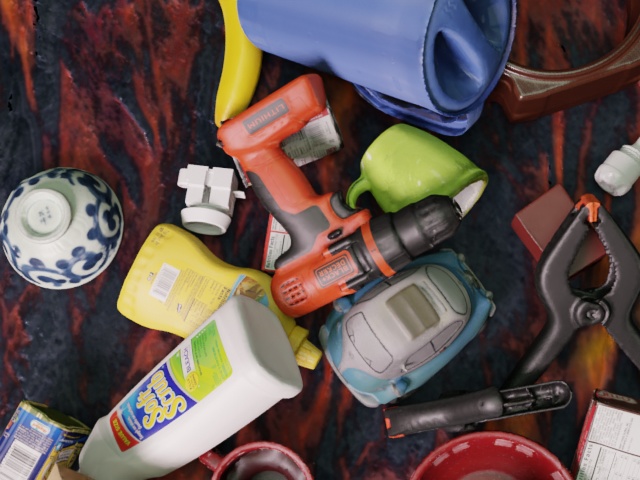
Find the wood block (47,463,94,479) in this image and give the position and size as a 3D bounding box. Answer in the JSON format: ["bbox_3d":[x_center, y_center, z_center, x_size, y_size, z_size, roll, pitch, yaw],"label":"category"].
[{"bbox_3d":[-0.146,0.278,0.902,0.206,0.091,0.090,28,83,-16],"label":"wood block"}]

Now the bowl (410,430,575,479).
[{"bbox_3d":[0.150,0.249,0.940,0.162,0.055,0.162,-1,80,5],"label":"bowl"}]

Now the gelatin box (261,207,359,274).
[{"bbox_3d":[-0.007,0.001,1.011,0.089,0.030,0.073,8,82,6],"label":"gelatin box"}]

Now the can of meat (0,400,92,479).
[{"bbox_3d":[-0.256,0.195,0.959,0.057,0.102,0.084,28,81,9],"label":"can of meat"}]

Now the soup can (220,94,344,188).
[{"bbox_3d":[-0.036,-0.099,1.012,0.102,0.068,0.068,-22,79,0],"label":"soup can"}]

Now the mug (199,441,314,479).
[{"bbox_3d":[-0.057,0.219,0.948,0.117,0.081,0.093,29,83,9],"label":"mug"}]

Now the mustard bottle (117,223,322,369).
[{"bbox_3d":[-0.085,0.067,0.989,0.192,0.058,0.096,28,92,9],"label":"mustard bottle"}]

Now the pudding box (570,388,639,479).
[{"bbox_3d":[0.283,0.190,0.936,0.113,0.039,0.090,15,106,8],"label":"pudding box"}]

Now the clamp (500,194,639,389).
[{"bbox_3d":[0.227,0.065,0.941,0.164,0.036,0.210,-10,108,5],"label":"clamp"}]

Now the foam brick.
[{"bbox_3d":[0.220,-0.003,0.983,0.053,0.051,0.078,-33,79,-1],"label":"foam brick"}]

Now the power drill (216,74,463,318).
[{"bbox_3d":[0.009,-0.046,0.930,0.184,0.057,0.187,-28,86,15],"label":"power drill"}]

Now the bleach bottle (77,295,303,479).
[{"bbox_3d":[-0.131,0.160,0.940,0.251,0.068,0.102,-41,44,19],"label":"bleach bottle"}]

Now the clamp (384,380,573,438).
[{"bbox_3d":[0.119,0.147,0.921,0.172,0.120,0.039,-19,69,32],"label":"clamp"}]

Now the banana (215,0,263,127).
[{"bbox_3d":[-0.089,-0.208,1.054,0.070,0.037,0.198,-18,77,17],"label":"banana"}]

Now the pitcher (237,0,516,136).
[{"bbox_3d":[0.044,-0.192,0.961,0.243,0.144,0.149,22,100,38],"label":"pitcher"}]
